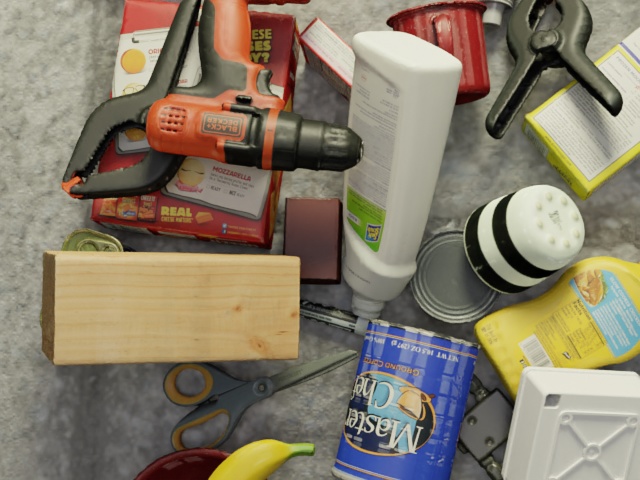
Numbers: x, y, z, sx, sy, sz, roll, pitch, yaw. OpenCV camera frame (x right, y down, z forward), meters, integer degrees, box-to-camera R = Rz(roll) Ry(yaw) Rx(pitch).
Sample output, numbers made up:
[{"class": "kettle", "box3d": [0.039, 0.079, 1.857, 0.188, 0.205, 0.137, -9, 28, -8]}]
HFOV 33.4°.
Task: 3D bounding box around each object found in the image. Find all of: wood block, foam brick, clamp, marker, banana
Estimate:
[{"class": "wood block", "box3d": [-0.128, 0.055, 0.914, 0.205, 0.091, 0.090, 1, 91, -20]}, {"class": "foam brick", "box3d": [-0.006, 0.001, 0.988, 0.051, 0.053, 0.078, 2, 83, 6]}, {"class": "clamp", "box3d": [0.200, -0.166, 0.973, 0.120, 0.039, 0.171, -14, 55, 14]}, {"class": "marker", "box3d": [-0.009, 0.066, 0.997, 0.121, 0.020, 0.020, 15, 85, 8]}, {"class": "clamp", "box3d": [-0.144, -0.112, 0.950, 0.210, 0.036, 0.164, -30, 79, -4]}, {"class": "banana", "box3d": [-0.080, 0.248, 0.917, 0.070, 0.037, 0.198, 29, 87, 10]}]

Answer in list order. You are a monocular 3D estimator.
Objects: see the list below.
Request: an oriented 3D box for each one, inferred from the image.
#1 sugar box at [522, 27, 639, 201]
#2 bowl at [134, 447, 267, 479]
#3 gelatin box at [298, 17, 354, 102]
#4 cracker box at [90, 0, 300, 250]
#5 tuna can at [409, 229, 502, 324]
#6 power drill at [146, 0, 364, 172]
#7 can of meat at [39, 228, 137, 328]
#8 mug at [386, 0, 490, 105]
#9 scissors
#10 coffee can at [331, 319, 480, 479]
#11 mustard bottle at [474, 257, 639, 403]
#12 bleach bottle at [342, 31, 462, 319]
[{"class": "sugar box", "box3d": [0.283, -0.127, 0.978, 0.176, 0.048, 0.093, -37, 78, -2]}, {"class": "bowl", "box3d": [-0.104, 0.268, 0.965, 0.162, 0.055, 0.162, -1, 83, 6]}, {"class": "gelatin box", "box3d": [0.023, -0.159, 0.993, 0.089, 0.073, 0.030, 43, 88, 9]}, {"class": "cracker box", "box3d": [-0.113, -0.107, 1.003, 0.164, 0.072, 0.213, 7, 83, 5]}, {"class": "tuna can", "box3d": [0.125, 0.035, 0.980, 0.086, 0.033, 0.086, -1, 83, 6]}, {"class": "power drill", "box3d": [-0.046, -0.152, 0.912, 0.184, 0.057, 0.187, 8, 77, 0]}, {"class": "can of meat", "box3d": [-0.208, 0.046, 0.987, 0.057, 0.084, 0.102, 16, 85, 7]}, {"class": "mug", "box3d": [0.111, -0.168, 0.967, 0.093, 0.117, 0.081, -7, 88, 1]}, {"class": "scissors", "box3d": [-0.066, 0.122, 0.974, 0.202, 0.016, 0.096, -38, 72, 16]}, {"class": "coffee can", "box3d": [0.076, 0.149, 0.937, 0.103, 0.103, 0.140, 13, 84, 7]}, {"class": "mustard bottle", "box3d": [0.241, 0.070, 0.951, 0.191, 0.058, 0.096, -31, 86, 1]}, {"class": "bleach bottle", "box3d": [0.057, -0.049, 0.942, 0.067, 0.103, 0.251, -7, 120, -31]}]
